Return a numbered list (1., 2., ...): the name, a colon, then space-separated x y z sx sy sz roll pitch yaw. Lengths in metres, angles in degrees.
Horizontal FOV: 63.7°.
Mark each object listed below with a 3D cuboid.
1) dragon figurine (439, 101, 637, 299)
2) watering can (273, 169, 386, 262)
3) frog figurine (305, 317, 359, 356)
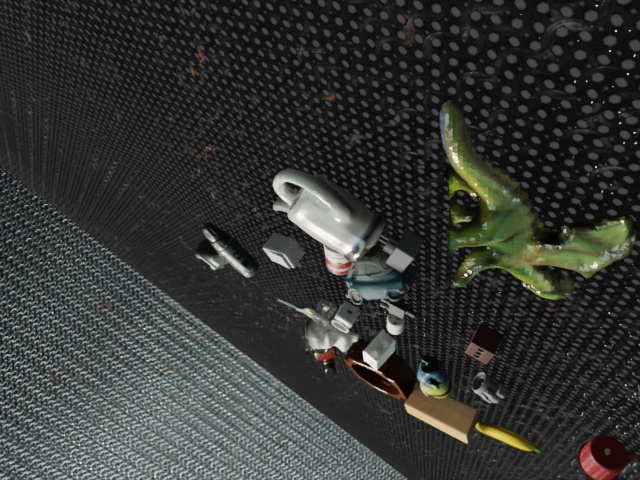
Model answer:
1. dragon figurine: 0.290 -0.026 0.700 0.243 0.125 0.401 4 148 20
2. watering can: 0.003 -0.050 1.002 0.224 0.105 0.345 35 170 -4
3. frog figurine: 0.037 0.290 1.598 0.159 0.123 0.137 -7 180 9
